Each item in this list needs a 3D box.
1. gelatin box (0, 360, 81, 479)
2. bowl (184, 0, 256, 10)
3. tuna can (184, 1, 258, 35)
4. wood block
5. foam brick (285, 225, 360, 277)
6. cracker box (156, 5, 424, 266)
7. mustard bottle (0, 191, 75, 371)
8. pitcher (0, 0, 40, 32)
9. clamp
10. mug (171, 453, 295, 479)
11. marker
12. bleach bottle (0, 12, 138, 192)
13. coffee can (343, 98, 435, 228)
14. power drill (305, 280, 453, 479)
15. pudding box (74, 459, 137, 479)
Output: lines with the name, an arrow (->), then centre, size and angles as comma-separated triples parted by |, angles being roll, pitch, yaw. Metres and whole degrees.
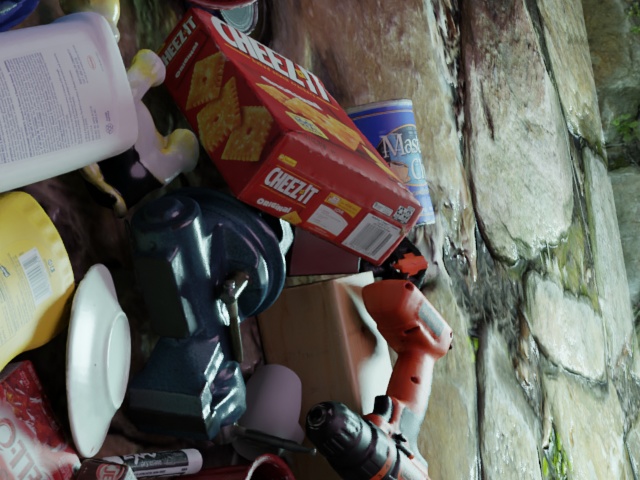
gelatin box -> -0.190, 0.131, 0.658 | 0.073, 0.030, 0.089 | -50, 123, -58
bowl -> -0.112, -0.267, 0.921 | 0.161, 0.055, 0.162 | 8, 75, -34
tuna can -> -0.095, -0.231, 1.005 | 0.086, 0.034, 0.086 | 36, 48, -54
wood block -> 0.014, 0.141, 1.004 | 0.090, 0.090, 0.206 | -8, 87, -63
foam brick -> -0.006, 0.001, 0.969 | 0.078, 0.053, 0.051 | -1, 108, -31
cracker box -> -0.029, -0.089, 0.876 | 0.164, 0.072, 0.214 | 25, 22, -41
mustard bottle -> -0.216, 0.048, 0.608 | 0.191, 0.058, 0.096 | -50, 131, -59
pitcher -> -0.230, -0.192, 0.621 | 0.149, 0.145, 0.242 | 54, 36, -14
clamp -> 0.056, 0.039, 1.071 | 0.210, 0.036, 0.164 | -173, -108, -71
mug -> -0.064, 0.213, 0.820 | 0.117, 0.082, 0.093 | -1, 80, -64
marker -> -0.131, 0.161, 0.759 | 0.120, 0.020, 0.020 | 9, 71, -53
bleach bottle -> -0.219, -0.073, 0.627 | 0.250, 0.068, 0.102 | -24, 99, -53
coffee can -> 0.065, -0.077, 1.185 | 0.102, 0.103, 0.140 | -9, 88, -64
power drill -> 0.056, 0.131, 0.929 | 0.184, 0.057, 0.187 | 50, 45, -43
pudding box -> -0.142, 0.211, 0.680 | 0.090, 0.039, 0.113 | 76, 27, -46
